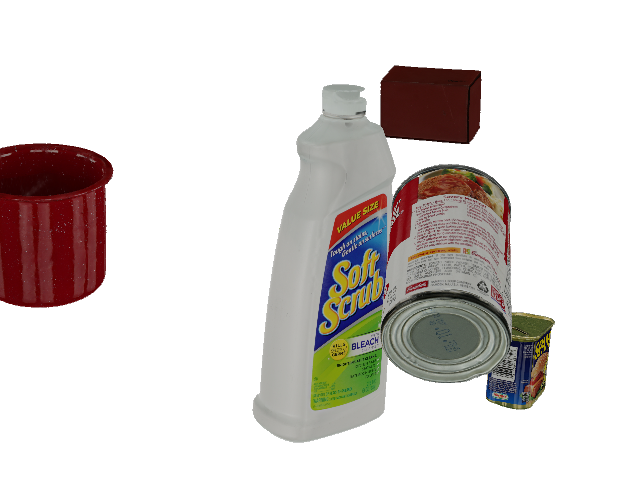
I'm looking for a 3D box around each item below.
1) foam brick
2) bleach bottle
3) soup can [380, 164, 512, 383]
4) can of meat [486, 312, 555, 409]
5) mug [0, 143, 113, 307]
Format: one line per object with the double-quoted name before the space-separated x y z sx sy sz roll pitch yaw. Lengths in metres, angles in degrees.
"foam brick" 0.093 -0.116 0.906 0.078 0.051 0.053 7 25 18
"bleach bottle" 0.005 0.014 0.774 0.102 0.251 0.068 -10 21 -35
"soup can" 0.069 0.017 0.572 0.068 0.068 0.102 0 43 9
"can of meat" 0.222 0.133 1.191 0.058 0.084 0.102 9 12 24
"mug" -0.192 -0.007 0.690 0.117 0.081 0.093 -13 31 -31
